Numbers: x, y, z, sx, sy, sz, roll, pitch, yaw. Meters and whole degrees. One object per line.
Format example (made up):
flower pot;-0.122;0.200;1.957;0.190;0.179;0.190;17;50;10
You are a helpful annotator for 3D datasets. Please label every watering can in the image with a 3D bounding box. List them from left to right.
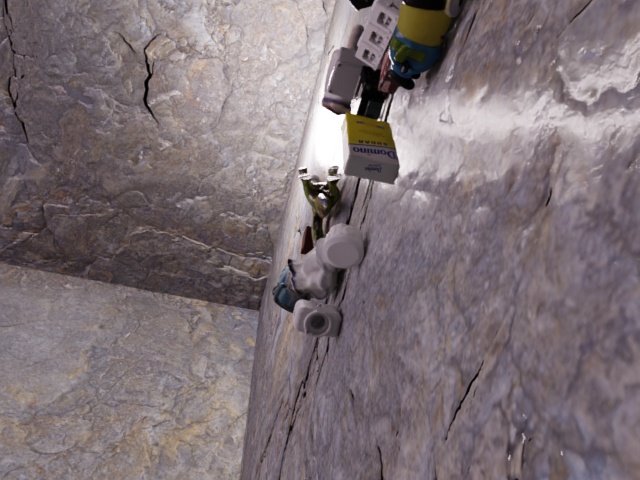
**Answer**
watering can;0.069;-0.444;1.366;0.350;0.104;0.222;-81;4;-79

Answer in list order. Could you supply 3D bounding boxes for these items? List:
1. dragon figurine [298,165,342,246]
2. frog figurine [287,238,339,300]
dragon figurine;0.004;-0.073;1.449;0.418;0.122;0.238;-91;-2;-65
frog figurine;0.014;0.056;1.180;0.158;0.121;0.140;-36;16;18
